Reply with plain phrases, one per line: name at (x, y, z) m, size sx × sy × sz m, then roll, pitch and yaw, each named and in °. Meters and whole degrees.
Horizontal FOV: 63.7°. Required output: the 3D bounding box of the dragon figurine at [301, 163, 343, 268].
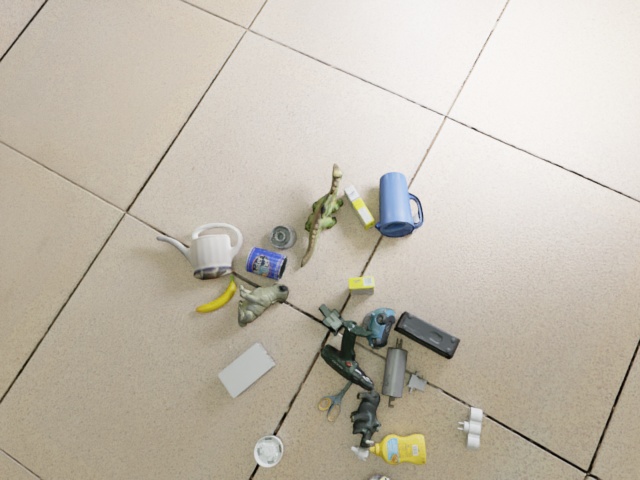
dragon figurine at (0.006, -0.100, 1.979) m, size 0.122 × 0.239 × 0.415 m, roll 18°, pitch 75°, yaw 5°

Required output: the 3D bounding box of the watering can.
watering can at (-0.474, 0.051, 2.045) m, size 0.347 × 0.103 × 0.227 m, roll -9°, pitch 74°, yaw 3°

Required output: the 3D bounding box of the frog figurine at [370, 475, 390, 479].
frog figurine at (0.191, 0.891, 1.756) m, size 0.138 × 0.124 × 0.157 m, roll 32°, pitch 116°, yaw 5°
